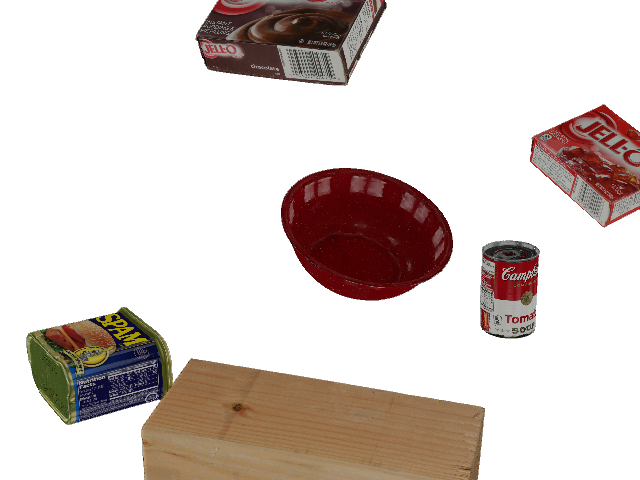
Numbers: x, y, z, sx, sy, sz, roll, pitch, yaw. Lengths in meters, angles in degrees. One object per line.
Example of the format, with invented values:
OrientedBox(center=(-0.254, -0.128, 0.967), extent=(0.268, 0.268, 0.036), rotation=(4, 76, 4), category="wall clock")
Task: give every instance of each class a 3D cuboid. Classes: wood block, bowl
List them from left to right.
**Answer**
OrientedBox(center=(-0.003, 0.151, 0.703), extent=(0.206, 0.090, 0.090), rotation=(8, 27, 14), category="wood block")
OrientedBox(center=(0.038, 0.004, 0.989), extent=(0.162, 0.055, 0.162), rotation=(9, 41, -8), category="bowl")

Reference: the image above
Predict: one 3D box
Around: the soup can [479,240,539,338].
OrientedBox(center=(0.227, 0.059, 1.288), extent=(0.068, 0.102, 0.068), rotation=(-1, 19, 0), category="soup can")

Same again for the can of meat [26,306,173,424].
OrientedBox(center=(-0.177, 0.098, 0.845), extent=(0.083, 0.057, 0.102), rotation=(-13, 22, -30), category="can of meat")

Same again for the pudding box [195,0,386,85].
OrientedBox(center=(-0.020, -0.157, 0.763), extent=(0.114, 0.090, 0.039), rotation=(11, -36, 19), category="pudding box")

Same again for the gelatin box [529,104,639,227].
OrientedBox(center=(0.214, -0.059, 0.806), extent=(0.073, 0.030, 0.089), rotation=(-24, 51, -21), category="gelatin box")
